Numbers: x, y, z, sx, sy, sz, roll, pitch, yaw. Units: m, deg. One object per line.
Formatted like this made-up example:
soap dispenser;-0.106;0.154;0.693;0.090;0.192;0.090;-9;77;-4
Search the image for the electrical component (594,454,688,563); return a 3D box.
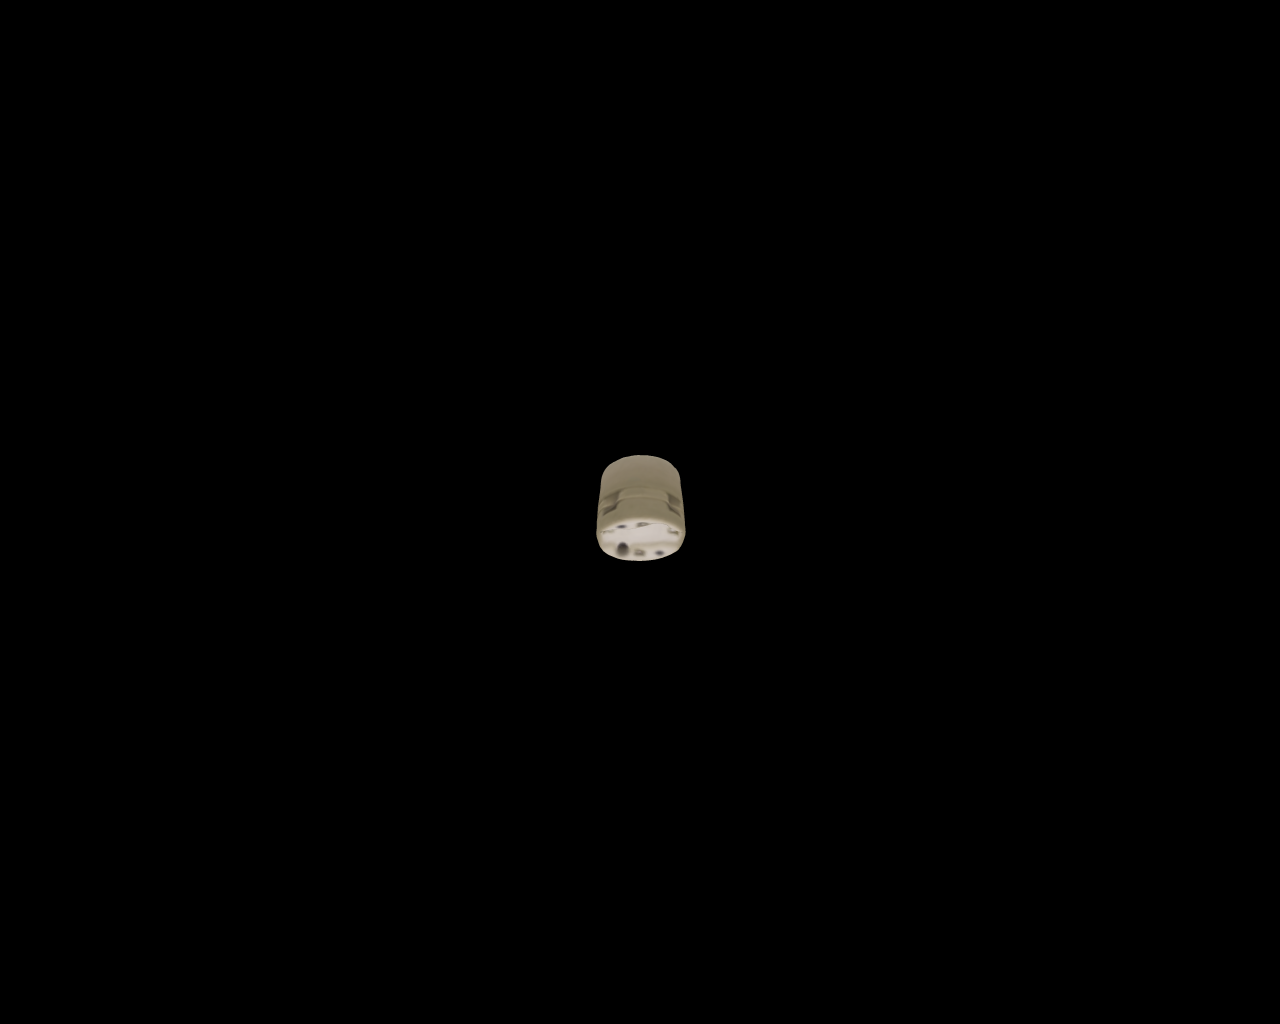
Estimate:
electrical component;0.001;-0.003;0.650;0.055;0.047;0.055;0;-31;0
